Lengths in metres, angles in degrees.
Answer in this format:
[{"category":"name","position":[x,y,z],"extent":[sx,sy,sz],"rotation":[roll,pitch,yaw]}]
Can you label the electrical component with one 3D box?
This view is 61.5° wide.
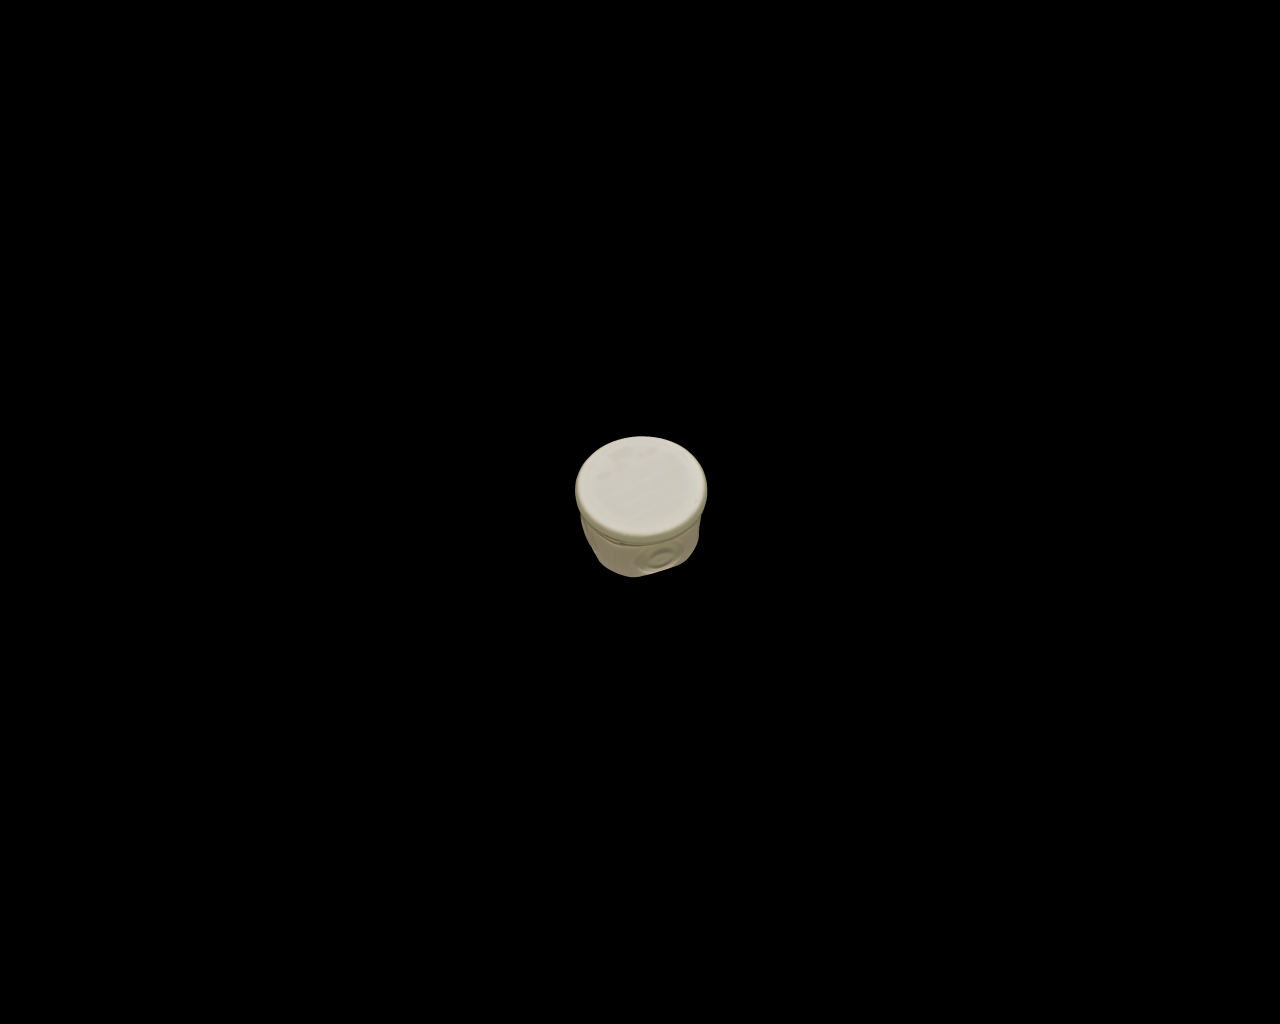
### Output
[{"category":"electrical component","position":[0.001,-0.003,0.650],"extent":[0.080,0.080,0.050],"rotation":[0,-37,0]}]
